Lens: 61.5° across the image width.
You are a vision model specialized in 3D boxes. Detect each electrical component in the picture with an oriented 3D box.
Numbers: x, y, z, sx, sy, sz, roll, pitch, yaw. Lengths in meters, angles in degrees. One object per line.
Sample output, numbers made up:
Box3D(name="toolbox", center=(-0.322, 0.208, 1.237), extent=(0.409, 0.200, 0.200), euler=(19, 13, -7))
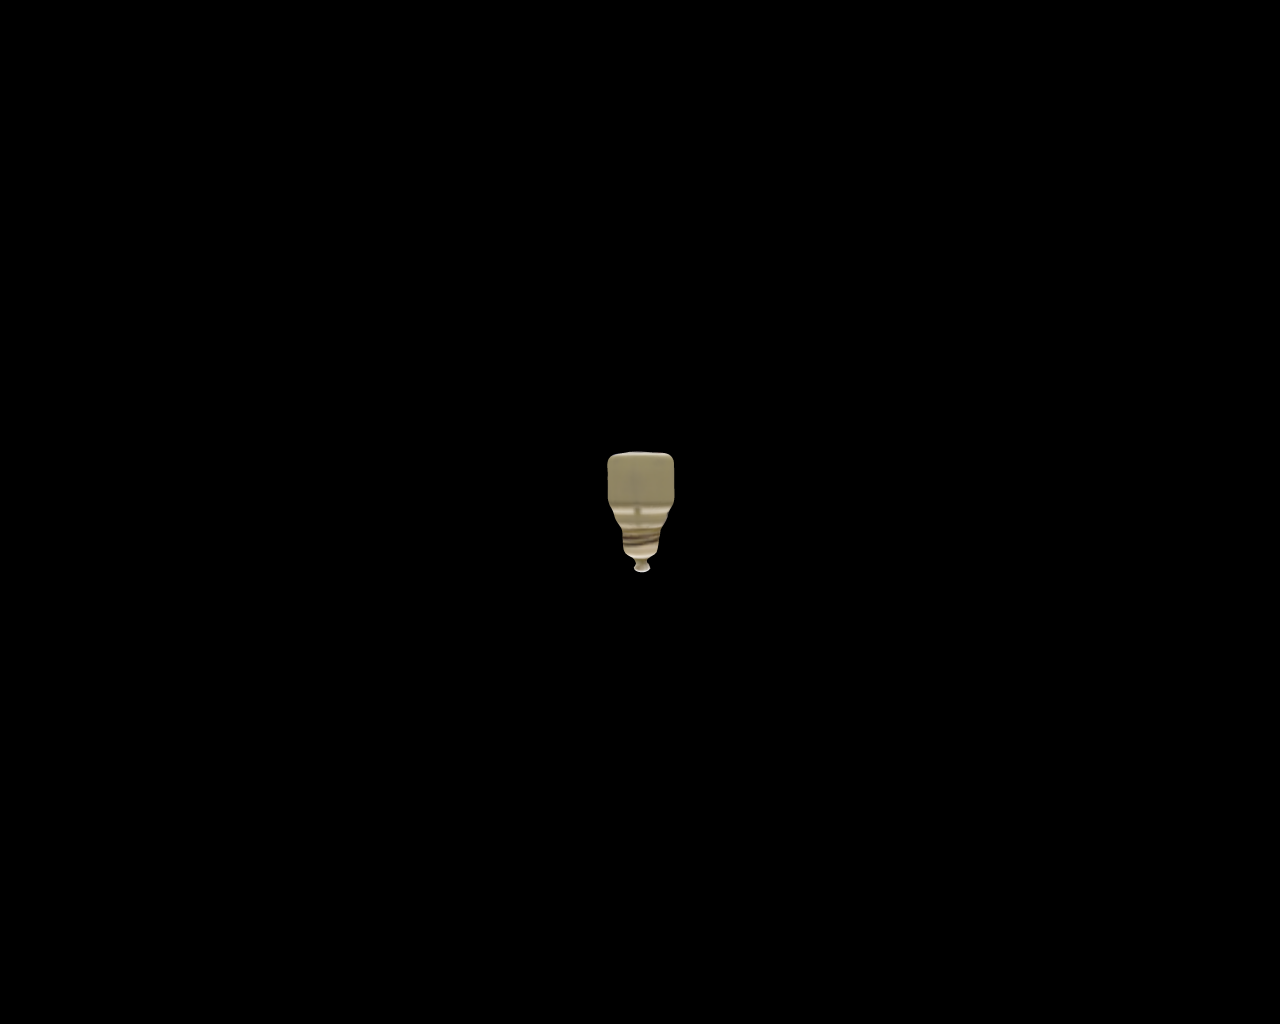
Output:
Box3D(name="electrical component", center=(0.001, -0.003, 0.650), extent=(0.040, 0.078, 0.040), euler=(0, 2, 0))
